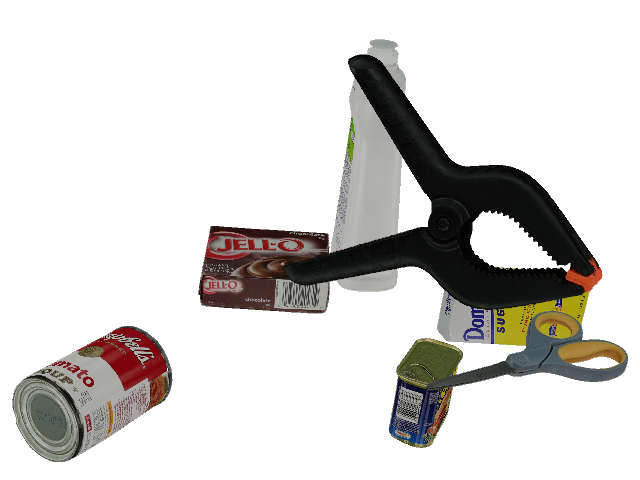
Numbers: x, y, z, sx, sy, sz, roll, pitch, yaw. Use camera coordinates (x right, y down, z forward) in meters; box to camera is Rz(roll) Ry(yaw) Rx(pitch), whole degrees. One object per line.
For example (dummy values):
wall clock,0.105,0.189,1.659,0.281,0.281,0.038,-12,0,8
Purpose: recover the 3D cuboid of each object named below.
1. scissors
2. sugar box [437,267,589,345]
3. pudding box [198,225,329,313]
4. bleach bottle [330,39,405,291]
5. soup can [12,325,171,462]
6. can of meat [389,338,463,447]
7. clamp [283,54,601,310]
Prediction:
scissors,0.163,0.092,0.893,0.201,0.016,0.096,1,31,-20
sugar box,0.241,0.083,1.332,0.176,0.093,0.048,3,19,-15
pudding box,-0.048,0.025,0.955,0.113,0.039,0.090,5,29,-3
bleach bottle,0.054,-0.079,1.101,0.068,0.251,0.102,1,28,-8
soup can,-0.168,0.113,0.792,0.069,0.068,0.102,0,16,33
can of meat,0.117,0.172,1.201,0.057,0.084,0.102,16,26,17
clamp,0.083,-0.023,0.694,0.210,0.165,0.036,17,16,21
